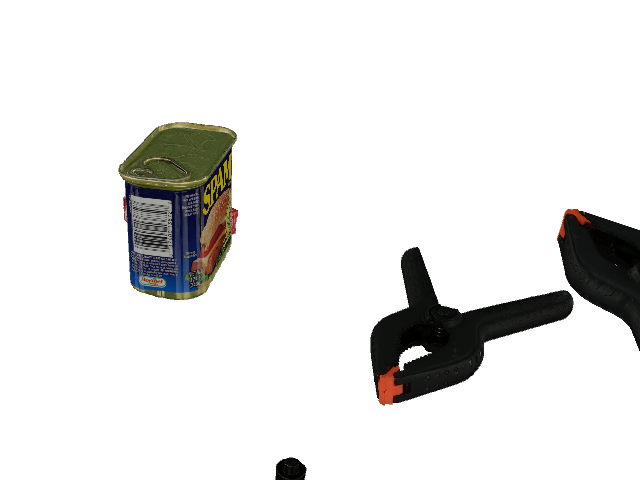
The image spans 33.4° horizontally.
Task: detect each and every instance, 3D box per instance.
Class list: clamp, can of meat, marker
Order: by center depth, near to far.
[{"bbox_3d":[-0.023,0.186,0.681,0.020,0.121,0.020,5,32,-3],"label":"marker"},{"bbox_3d":[-0.091,-0.020,0.701,0.057,0.084,0.102,7,26,8],"label":"can of meat"},{"bbox_3d":[0.232,0.036,0.722,0.120,0.039,0.171,-6,43,-27],"label":"clamp"},{"bbox_3d":[0.097,0.070,0.909,0.165,0.036,0.209,20,35,33],"label":"clamp"}]

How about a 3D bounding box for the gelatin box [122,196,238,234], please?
[{"bbox_3d":[-0.137,-0.025,1.041,0.089,0.030,0.073,30,37,33],"label":"gelatin box"}]
